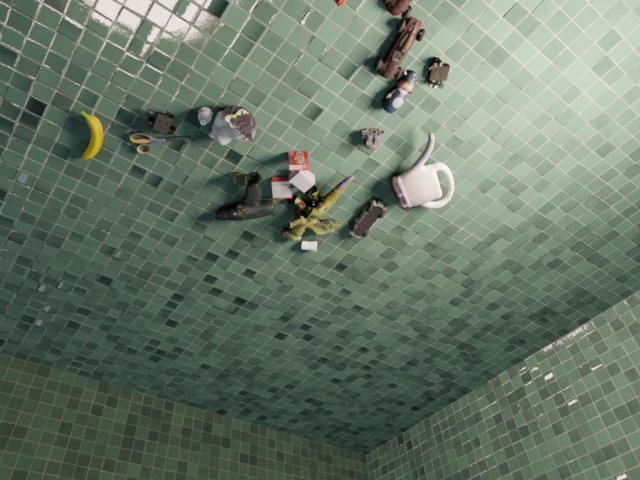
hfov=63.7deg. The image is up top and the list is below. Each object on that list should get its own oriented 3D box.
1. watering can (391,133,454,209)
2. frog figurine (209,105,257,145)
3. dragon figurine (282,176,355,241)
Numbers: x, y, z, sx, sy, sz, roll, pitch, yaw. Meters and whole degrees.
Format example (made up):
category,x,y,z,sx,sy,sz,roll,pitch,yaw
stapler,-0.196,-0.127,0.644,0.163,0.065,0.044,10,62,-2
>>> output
category,x,y,z,sx,sy,sz,roll,pitch,yaw
watering can,0.368,-0.233,1.899,0.223,0.106,0.340,-19,132,13
frog figurine,-0.295,-0.378,1.729,0.136,0.124,0.159,22,164,-33
dragon figurine,0.006,-0.102,2.017,0.407,0.125,0.239,-25,148,20
